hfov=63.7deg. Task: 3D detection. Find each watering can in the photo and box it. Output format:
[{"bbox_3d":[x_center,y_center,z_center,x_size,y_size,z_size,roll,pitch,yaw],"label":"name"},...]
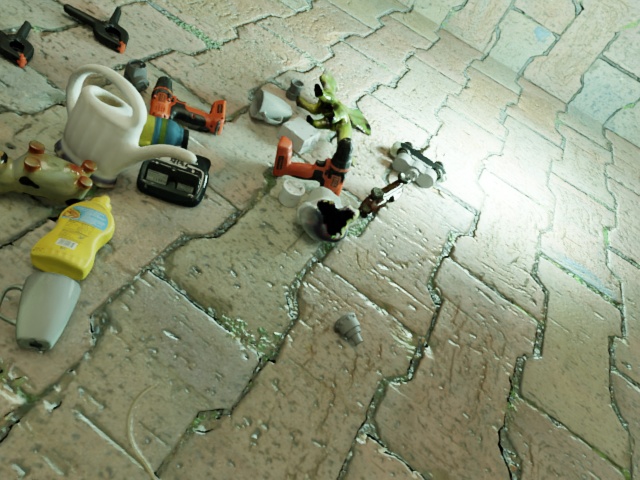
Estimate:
[{"bbox_3d":[-0.406,-0.197,1.029,0.350,0.221,0.105,43,24,15],"label":"watering can"}]

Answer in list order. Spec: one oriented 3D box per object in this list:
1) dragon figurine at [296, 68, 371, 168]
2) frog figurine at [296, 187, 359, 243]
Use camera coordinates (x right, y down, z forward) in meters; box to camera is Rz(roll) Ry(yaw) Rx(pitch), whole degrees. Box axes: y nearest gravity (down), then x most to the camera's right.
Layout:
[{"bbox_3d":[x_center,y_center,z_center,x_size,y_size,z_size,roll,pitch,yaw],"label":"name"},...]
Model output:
[{"bbox_3d":[0.077,-0.371,1.576,0.243,0.120,0.417,-4,59,-44],"label":"dragon figurine"},{"bbox_3d":[0.004,-0.062,1.233,0.138,0.121,0.161,-7,16,-24],"label":"frog figurine"}]
